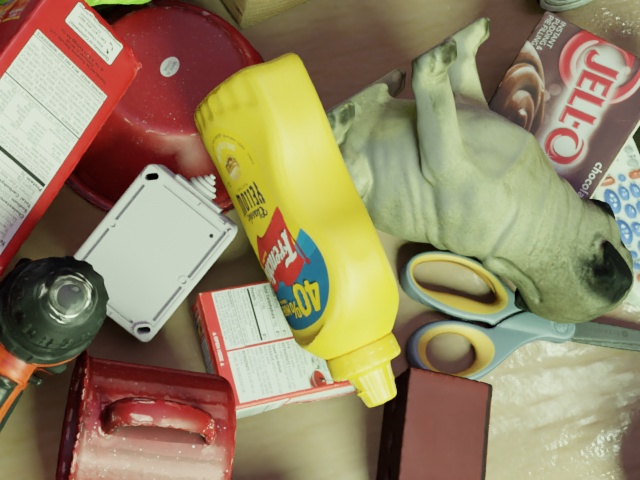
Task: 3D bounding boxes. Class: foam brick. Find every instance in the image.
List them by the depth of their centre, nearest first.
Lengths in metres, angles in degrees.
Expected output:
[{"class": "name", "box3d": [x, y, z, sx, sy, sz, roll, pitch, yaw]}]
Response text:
[{"class": "foam brick", "box3d": [0.064, 0.121, 0.617, 0.051, 0.053, 0.078, 13, 65, -9]}]

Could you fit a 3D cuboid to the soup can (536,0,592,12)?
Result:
[{"class": "soup can", "box3d": [0.173, -0.228, 0.781, 0.068, 0.069, 0.102, -12, 72, -19]}]

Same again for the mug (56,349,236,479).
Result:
[{"class": "mug", "box3d": [-0.089, 0.102, 0.553, 0.081, 0.117, 0.093, 10, 62, -16]}]

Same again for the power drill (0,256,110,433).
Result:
[{"class": "power drill", "box3d": [-0.168, 0.093, 0.508, 0.057, 0.185, 0.187, 35, 71, -11]}]

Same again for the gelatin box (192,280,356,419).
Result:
[{"class": "gelatin box", "box3d": [-0.024, 0.061, 0.632, 0.089, 0.030, 0.073, -10, 70, -19]}]

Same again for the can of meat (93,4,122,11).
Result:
[{"class": "can of meat", "box3d": [-0.142, -0.204, 0.697, 0.102, 0.057, 0.084, -22, 73, -21]}]

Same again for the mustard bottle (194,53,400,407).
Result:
[{"class": "mustard bottle", "box3d": [-0.004, 0.001, 0.587, 0.058, 0.096, 0.191, -23, 88, -27]}]

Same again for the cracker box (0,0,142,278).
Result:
[{"class": "cracker box", "box3d": [-0.203, -0.021, 0.545, 0.072, 0.164, 0.213, 44, 60, -31]}]

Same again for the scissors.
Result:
[{"class": "scissors", "box3d": [0.139, 0.070, 0.677, 0.201, 0.016, 0.096, 24, 64, -3]}]

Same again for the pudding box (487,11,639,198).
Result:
[{"class": "pudding box", "box3d": [0.159, -0.081, 0.703, 0.090, 0.039, 0.113, 31, 89, 16]}]

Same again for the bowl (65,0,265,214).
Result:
[{"class": "bowl", "box3d": [-0.095, -0.092, 0.664, 0.162, 0.055, 0.162, 5, 67, -12]}]

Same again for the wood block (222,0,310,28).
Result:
[{"class": "wood block", "box3d": [-0.063, -0.261, 0.722, 0.090, 0.091, 0.206, -28, 77, -23]}]
